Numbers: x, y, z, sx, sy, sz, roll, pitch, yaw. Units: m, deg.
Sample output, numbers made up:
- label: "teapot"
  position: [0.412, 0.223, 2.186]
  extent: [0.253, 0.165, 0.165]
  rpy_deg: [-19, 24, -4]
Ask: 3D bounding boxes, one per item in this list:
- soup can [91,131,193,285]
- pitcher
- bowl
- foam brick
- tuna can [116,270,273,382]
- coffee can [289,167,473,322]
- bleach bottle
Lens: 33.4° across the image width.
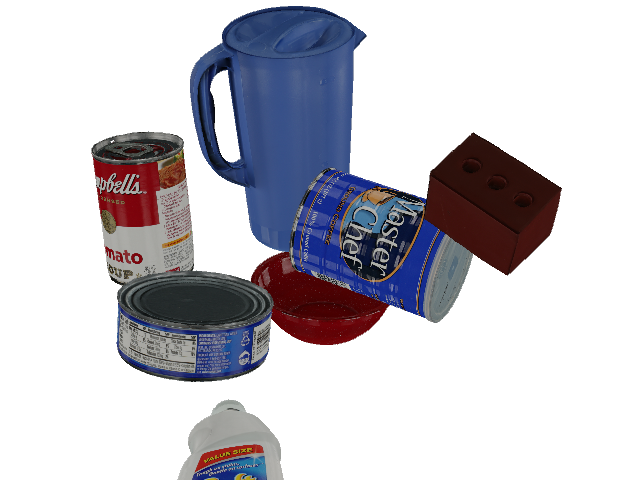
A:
- label: "soup can"
  position: [-0.132, -0.024, 0.804]
  extent: [0.068, 0.102, 0.068]
  rpy_deg: [-2, 23, 1]
- label: "pitcher"
  position: [-0.038, -0.110, 1.113]
  extent: [0.149, 0.243, 0.144]
  rpy_deg: [9, 35, 16]
- label: "bowl"
  position: [0.005, 0.067, 1.163]
  extent: [0.162, 0.055, 0.162]
  rpy_deg: [1, 28, -1]
- label: "foam brick"
  position: [0.118, -0.025, 0.741]
  extent: [0.078, 0.051, 0.053]
  rpy_deg: [36, 60, 22]
- label: "tuna can"
  position: [-0.070, 0.046, 0.591]
  extent: [0.086, 0.034, 0.086]
  rpy_deg: [5, 17, -2]
- label: "coffee can"
  position: [0.057, 0.003, 0.964]
  extent: [0.140, 0.103, 0.102]
  rpy_deg: [20, 7, 22]
- label: "bleach bottle"
  position: [-0.076, 0.207, 0.815]
  extent: [0.102, 0.068, 0.251]
  rpy_deg: [-3, 27, -4]
